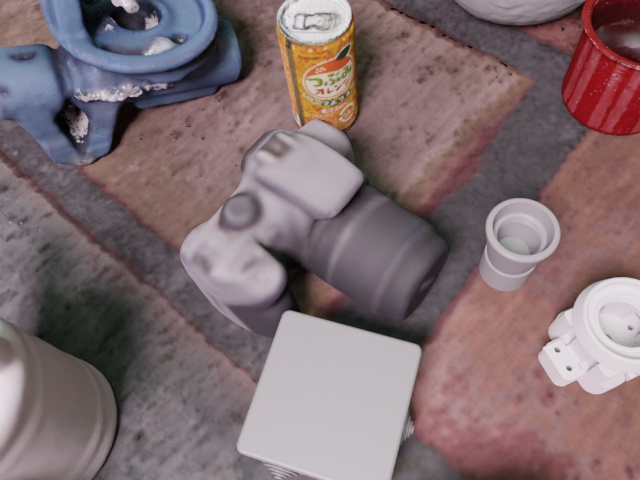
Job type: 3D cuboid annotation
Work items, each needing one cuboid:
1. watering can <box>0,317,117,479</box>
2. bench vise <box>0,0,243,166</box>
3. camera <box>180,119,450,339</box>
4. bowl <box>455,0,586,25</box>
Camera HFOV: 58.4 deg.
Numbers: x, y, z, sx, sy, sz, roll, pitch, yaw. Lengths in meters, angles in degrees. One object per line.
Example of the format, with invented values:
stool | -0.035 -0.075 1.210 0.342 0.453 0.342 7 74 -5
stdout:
watering can | -0.198 0.081 0.300 0.172 0.194 0.101 38 73 21
bench vise | -0.164 -0.150 0.397 0.208 0.220 0.121 -42 67 -14
camera | 0.003 0.001 0.372 0.136 0.101 0.143 33 71 20
bowl | 0.169 -0.240 0.490 0.167 0.075 0.167 -2 64 5
